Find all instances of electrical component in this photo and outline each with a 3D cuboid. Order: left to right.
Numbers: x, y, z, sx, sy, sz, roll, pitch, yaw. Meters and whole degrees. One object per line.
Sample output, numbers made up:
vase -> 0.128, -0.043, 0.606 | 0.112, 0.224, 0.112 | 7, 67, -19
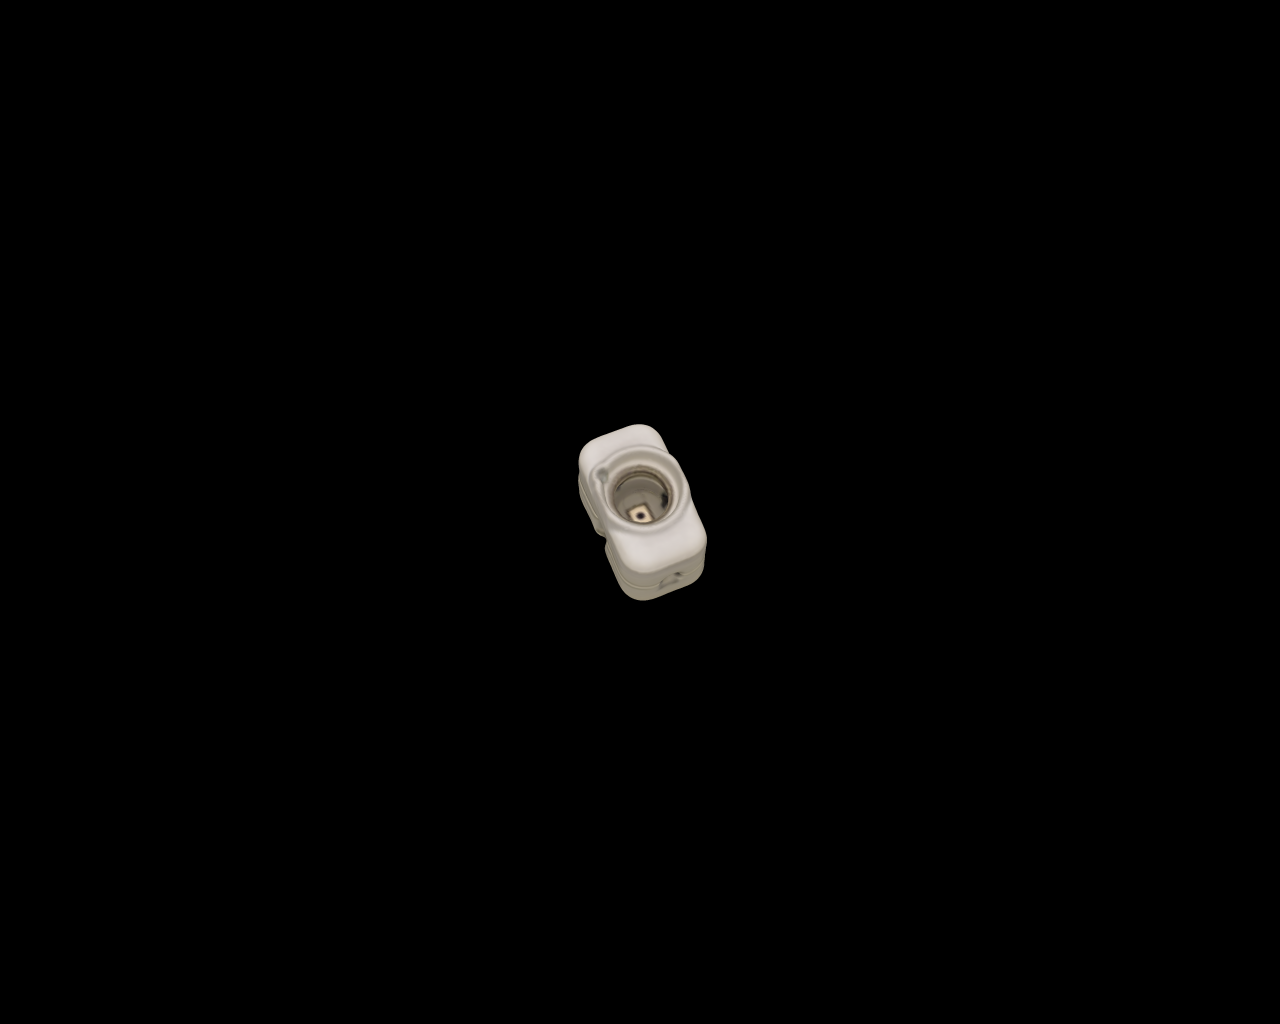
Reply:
electrical component -> 0.001, -0.003, 0.650 | 0.054, 0.095, 0.059 | -20, -24, -9
